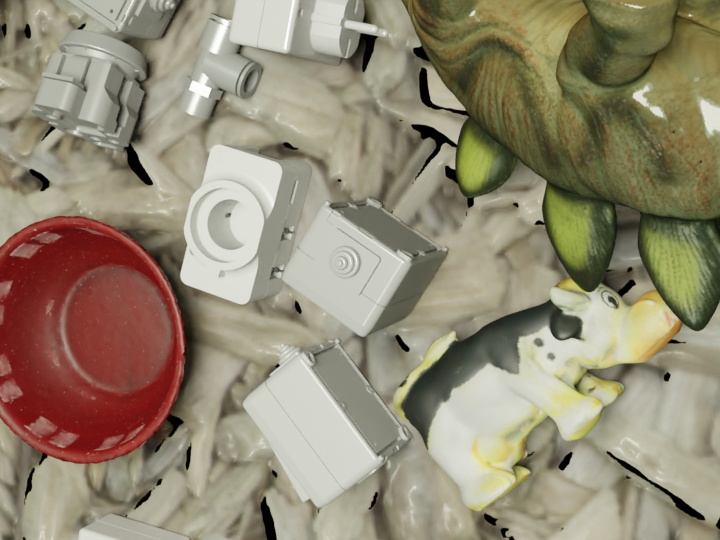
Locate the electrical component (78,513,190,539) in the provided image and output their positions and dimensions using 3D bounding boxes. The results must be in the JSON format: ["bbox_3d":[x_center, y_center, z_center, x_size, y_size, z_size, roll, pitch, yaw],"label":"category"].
[{"bbox_3d":[-0.162,0.202,0.713,0.066,0.077,0.047,12,98,18],"label":"electrical component"}]

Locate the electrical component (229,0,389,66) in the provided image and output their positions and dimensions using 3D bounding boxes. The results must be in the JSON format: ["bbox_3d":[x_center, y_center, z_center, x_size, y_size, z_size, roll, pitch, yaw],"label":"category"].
[{"bbox_3d":[-0.021,-0.145,0.626,0.076,0.083,0.047,15,100,18],"label":"electrical component"}]

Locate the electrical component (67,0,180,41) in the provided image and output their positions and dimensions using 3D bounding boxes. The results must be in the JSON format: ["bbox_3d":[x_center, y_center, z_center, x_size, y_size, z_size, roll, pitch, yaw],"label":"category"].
[{"bbox_3d":[-0.149,-0.189,0.679,0.096,0.061,0.061,35,106,13],"label":"electrical component"}]

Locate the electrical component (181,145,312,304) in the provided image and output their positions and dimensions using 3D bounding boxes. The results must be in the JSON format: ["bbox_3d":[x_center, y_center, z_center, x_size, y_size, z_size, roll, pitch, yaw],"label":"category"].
[{"bbox_3d":[-0.073,-0.029,0.670,0.050,0.056,0.089,19,101,17],"label":"electrical component"}]

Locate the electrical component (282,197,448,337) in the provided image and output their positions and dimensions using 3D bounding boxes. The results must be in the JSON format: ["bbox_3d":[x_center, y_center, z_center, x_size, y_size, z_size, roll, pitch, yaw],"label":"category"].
[{"bbox_3d":[0.000,0.000,0.625,0.062,0.096,0.061,35,105,14],"label":"electrical component"}]

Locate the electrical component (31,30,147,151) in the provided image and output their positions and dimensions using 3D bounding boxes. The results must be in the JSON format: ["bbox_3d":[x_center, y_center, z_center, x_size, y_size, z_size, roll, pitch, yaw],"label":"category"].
[{"bbox_3d":[-0.171,-0.117,0.691,0.058,0.078,0.057,13,81,19],"label":"electrical component"}]

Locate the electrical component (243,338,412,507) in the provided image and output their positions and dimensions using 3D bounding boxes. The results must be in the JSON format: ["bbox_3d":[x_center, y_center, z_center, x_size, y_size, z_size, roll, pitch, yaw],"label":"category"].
[{"bbox_3d":[-0.026,0.089,0.662,0.061,0.062,0.096,-40,81,18],"label":"electrical component"}]
